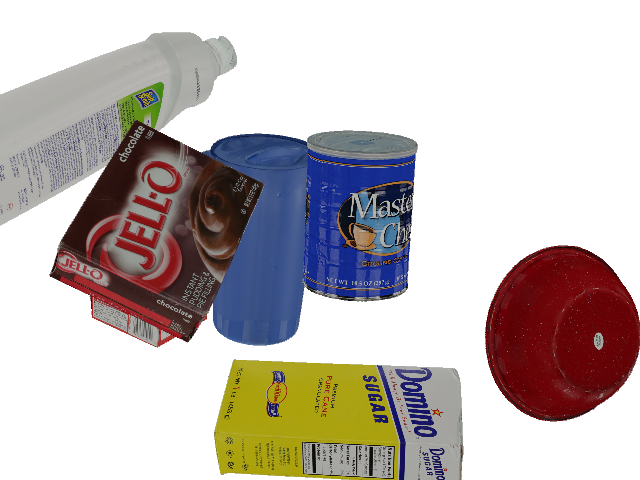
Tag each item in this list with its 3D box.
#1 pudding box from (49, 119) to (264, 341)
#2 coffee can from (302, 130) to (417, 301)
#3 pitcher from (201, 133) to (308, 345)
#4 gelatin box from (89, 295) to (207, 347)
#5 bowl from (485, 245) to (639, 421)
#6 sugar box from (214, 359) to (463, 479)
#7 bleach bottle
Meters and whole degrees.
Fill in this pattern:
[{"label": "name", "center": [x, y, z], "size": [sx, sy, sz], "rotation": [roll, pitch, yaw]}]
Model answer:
[{"label": "pudding box", "center": [-0.094, -0.007, 0.629], "size": [0.090, 0.113, 0.039], "rotation": [27, -44, -7]}, {"label": "coffee can", "center": [0.036, -0.025, 1.006], "size": [0.103, 0.140, 0.103], "rotation": [2, 16, -1]}, {"label": "pitcher", "center": [-0.082, 0.000, 1.290], "size": [0.149, 0.243, 0.144], "rotation": [18, 26, 28]}, {"label": "gelatin box", "center": [-0.165, 0.063, 1.028], "size": [0.089, 0.030, 0.073], "rotation": [20, 29, 29]}, {"label": "bowl", "center": [0.229, 0.086, 0.950], "size": [0.161, 0.162, 0.055], "rotation": [0, 2, -23]}, {"label": "sugar box", "center": [0.016, 0.132, 0.789], "size": [0.176, 0.048, 0.093], "rotation": [-1, 30, 6]}, {"label": "bleach bottle", "center": [-0.177, -0.098, 0.848], "size": [0.250, 0.068, 0.103], "rotation": [-29, -25, -25]}]
